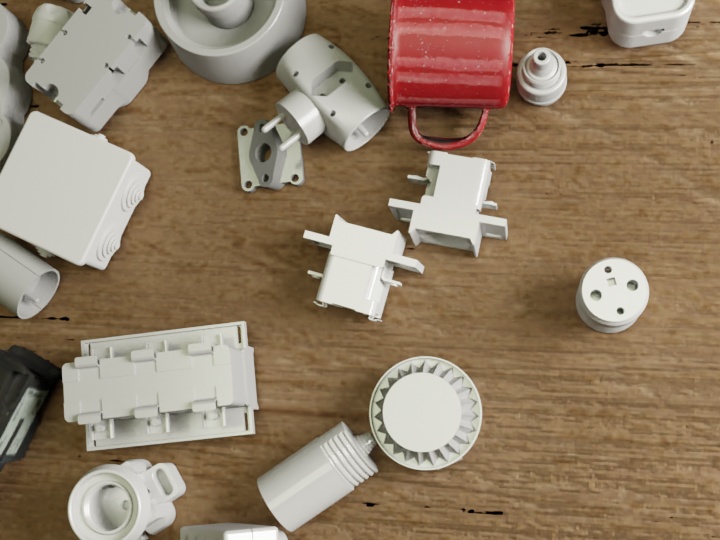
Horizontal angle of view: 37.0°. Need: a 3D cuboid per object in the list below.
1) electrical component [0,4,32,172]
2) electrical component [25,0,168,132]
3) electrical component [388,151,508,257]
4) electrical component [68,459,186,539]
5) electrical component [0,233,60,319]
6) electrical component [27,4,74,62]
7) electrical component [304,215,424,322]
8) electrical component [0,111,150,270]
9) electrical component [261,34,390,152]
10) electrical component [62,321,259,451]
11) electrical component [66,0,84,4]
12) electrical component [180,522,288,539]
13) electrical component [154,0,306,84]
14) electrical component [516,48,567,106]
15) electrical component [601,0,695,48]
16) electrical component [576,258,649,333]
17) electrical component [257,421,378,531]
[{"bbox_3d":[-0.285,-0.139,0.800,0.052,0.074,0.138,-6,80,8],"label":"electrical component"},{"bbox_3d":[-0.192,-0.154,0.796,0.050,0.056,0.089,39,89,12],"label":"electrical component"},{"bbox_3d":[0.064,-0.047,0.745,0.081,0.042,0.063,11,82,10],"label":"electrical component"},{"bbox_3d":[-0.166,0.163,0.742,0.078,0.057,0.058,-32,78,3],"label":"electrical component"},{"bbox_3d":[-0.267,-0.004,0.792,0.081,0.043,0.043,33,88,12],"label":"electrical component"},{"bbox_3d":[-0.237,-0.169,0.818,0.035,0.035,0.061,14,87,11],"label":"electrical component"},{"bbox_3d":[0.000,0.000,0.749,0.081,0.042,0.063,15,88,12],"label":"electrical component"},{"bbox_3d":[-0.213,-0.056,0.788,0.100,0.048,0.099,24,86,12],"label":"electrical component"},{"bbox_3d":[-0.033,-0.116,0.767,0.079,0.043,0.077,-39,77,-11],"label":"electrical component"},{"bbox_3d":[-0.139,0.080,0.748,0.121,0.063,0.078,-7,80,8],"label":"electrical component"},{"bbox_3d":[-0.231,-0.242,0.816,0.078,0.057,0.058,24,86,12],"label":"electrical component"},{"bbox_3d":[-0.070,0.193,0.718,0.076,0.083,0.047,2,79,-29],"label":"electrical component"},{"bbox_3d":[-0.098,-0.197,0.785,0.108,0.060,0.108,-1,81,9],"label":"electrical component"},{"bbox_3d":[0.125,-0.136,0.738,0.035,0.061,0.035,-1,81,9],"label":"electrical component"},{"bbox_3d":[0.194,-0.205,0.739,0.054,0.059,0.095,-7,80,8],"label":"electrical component"},{"bbox_3d":[0.166,0.017,0.711,0.045,0.055,0.045,-1,81,9],"label":"electrical component"},{"bbox_3d":[-0.024,0.136,0.730,0.081,0.043,0.043,-35,77,3],"label":"electrical component"}]
